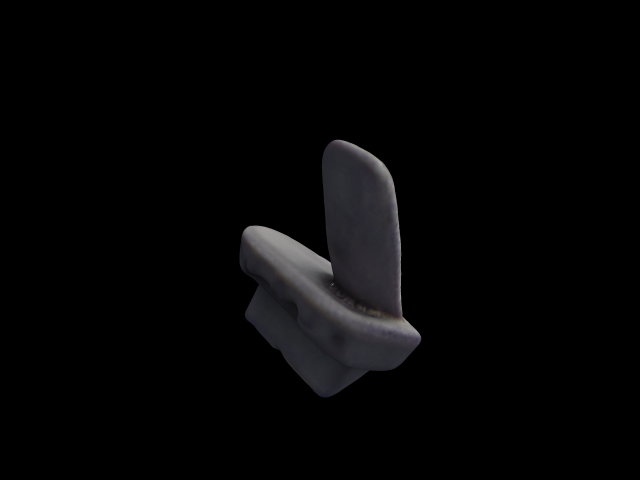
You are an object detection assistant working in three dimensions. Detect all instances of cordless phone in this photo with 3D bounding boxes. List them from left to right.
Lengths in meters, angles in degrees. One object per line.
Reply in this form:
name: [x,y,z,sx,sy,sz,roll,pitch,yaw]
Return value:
cordless phone: [0.004,0.001,0.400,0.094,0.185,0.147,-29,46,-32]
